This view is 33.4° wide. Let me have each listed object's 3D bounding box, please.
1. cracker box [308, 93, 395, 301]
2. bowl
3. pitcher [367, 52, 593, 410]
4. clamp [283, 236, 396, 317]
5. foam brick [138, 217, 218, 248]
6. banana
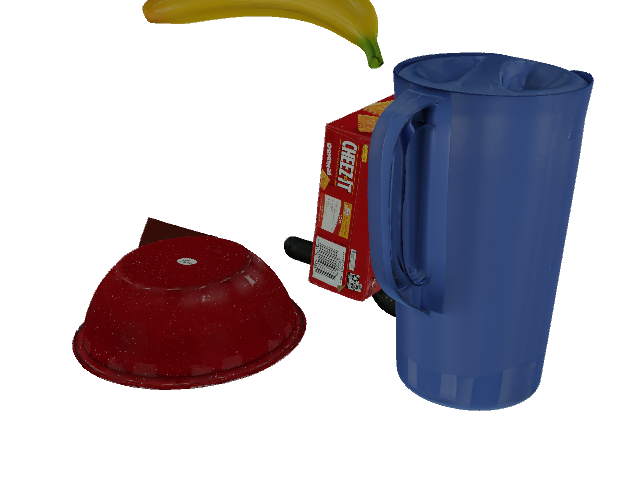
[{"bbox_3d":[0.081,-0.056,1.039,0.072,0.164,0.213,22,30,28],"label":"cracker box"},{"bbox_3d":[-0.091,0.039,0.730,0.162,0.055,0.162,-2,22,1],"label":"bowl"},{"bbox_3d":[0.105,-0.004,0.751,0.149,0.243,0.145,2,21,1],"label":"pitcher"},{"bbox_3d":[0.069,0.038,1.226,0.164,0.036,0.210,-17,49,-37],"label":"clamp"},{"bbox_3d":[-0.151,0.019,1.107,0.078,0.051,0.053,17,28,-5],"label":"foam brick"},{"bbox_3d":[-0.037,-0.180,0.816,0.198,0.069,0.037,13,-40,17],"label":"banana"}]
